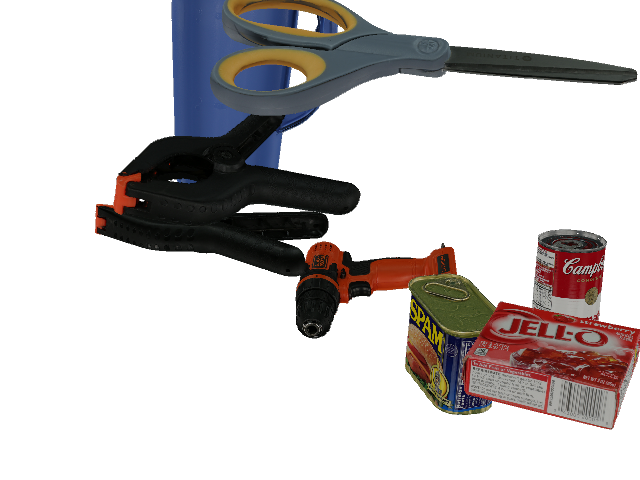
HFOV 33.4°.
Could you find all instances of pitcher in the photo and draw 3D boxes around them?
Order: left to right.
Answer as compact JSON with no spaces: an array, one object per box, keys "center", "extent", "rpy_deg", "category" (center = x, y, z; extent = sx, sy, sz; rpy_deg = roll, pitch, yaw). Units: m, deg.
[{"center":[-0.080,-0.163,1.089],"extent":[0.144,0.243,0.149],"rpy_deg":[-9,30,-26],"category":"pitcher"}]

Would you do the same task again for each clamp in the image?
[{"center":[-0.098,-0.006,0.938],"extent":[0.210,0.036,0.164],"rpy_deg":[5,13,0],"category":"clamp"},{"center":[-0.068,-0.055,0.760],"extent":[0.171,0.039,0.120],"rpy_deg":[-5,39,-26],"category":"clamp"}]

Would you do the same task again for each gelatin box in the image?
[{"center":[0.136,0.070,0.626],"extent":[0.089,0.030,0.073],"rpy_deg":[12,27,22],"category":"gelatin box"}]

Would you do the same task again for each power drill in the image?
[{"center":[0.065,0.056,1.241],"extent":[0.187,0.057,0.184],"rpy_deg":[1,28,5],"category":"power drill"}]

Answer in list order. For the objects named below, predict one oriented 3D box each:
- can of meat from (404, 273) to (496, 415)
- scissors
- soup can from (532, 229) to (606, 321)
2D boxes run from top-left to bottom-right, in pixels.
[{"center":[0.111,0.088,0.910],"extent":[0.057,0.084,0.102],"rpy_deg":[-6,26,-17],"category":"can of meat"},{"center":[0.036,-0.077,0.498],"extent":[0.202,0.016,0.096],"rpy_deg":[19,51,19],"category":"scissors"},{"center":[0.252,0.047,1.089],"extent":[0.068,0.102,0.068],"rpy_deg":[0,17,0],"category":"soup can"}]
